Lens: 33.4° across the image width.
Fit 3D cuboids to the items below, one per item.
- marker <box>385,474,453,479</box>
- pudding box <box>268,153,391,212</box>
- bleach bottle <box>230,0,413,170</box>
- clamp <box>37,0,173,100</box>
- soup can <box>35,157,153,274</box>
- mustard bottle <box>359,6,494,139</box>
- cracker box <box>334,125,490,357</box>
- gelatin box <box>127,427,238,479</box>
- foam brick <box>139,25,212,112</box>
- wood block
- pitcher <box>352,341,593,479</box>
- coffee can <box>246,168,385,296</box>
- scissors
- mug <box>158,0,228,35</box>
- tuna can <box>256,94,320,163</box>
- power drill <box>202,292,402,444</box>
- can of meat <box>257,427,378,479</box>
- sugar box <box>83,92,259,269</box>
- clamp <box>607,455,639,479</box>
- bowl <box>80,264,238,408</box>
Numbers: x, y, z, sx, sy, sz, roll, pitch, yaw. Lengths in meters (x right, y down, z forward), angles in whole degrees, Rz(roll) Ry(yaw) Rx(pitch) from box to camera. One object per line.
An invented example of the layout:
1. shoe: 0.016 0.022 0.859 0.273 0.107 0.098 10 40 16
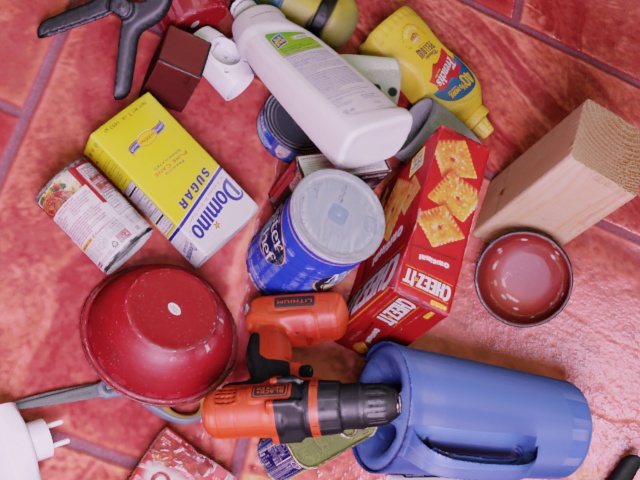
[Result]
1. marker: 0.127 0.258 1.133 0.121 0.020 0.020 5 65 -23
2. pudding box: 0.010 -0.064 1.188 0.113 0.090 0.039 -12 72 -29
3. bleach bottle: -0.013 -0.186 1.180 0.102 0.068 0.251 -18 56 -36
4. clamp: -0.225 -0.252 1.160 0.120 0.039 0.171 30 93 -9
5. soup can: -0.226 -0.024 1.075 0.102 0.069 0.068 46 57 0
6. mustard bottle: 0.143 -0.199 1.330 0.191 0.058 0.096 46 51 0
7. cracker box: 0.098 0.007 1.151 0.072 0.164 0.213 25 59 -9
8. gelatin box: -0.134 0.235 1.019 0.089 0.030 0.073 37 58 -4
9. foam brick: -0.159 -0.187 1.176 0.053 0.078 0.051 21 59 -17
10. wood block: 0.276 -0.061 1.237 0.090 0.206 0.090 29 58 -10
11. pitcher: 0.164 0.193 1.112 0.242 0.145 0.149 11 63 -23
12. coffee can: -0.007 0.001 1.119 0.102 0.140 0.103 10 63 -20
13. scissors: -0.190 0.158 1.036 0.201 0.016 0.096 -24 74 -32
14. mug: -0.146 -0.285 1.213 0.117 0.093 0.081 -27 84 2
15. tuna can: -0.030 -0.132 1.235 0.086 0.034 0.086 10 64 -20
16. power drill: -0.013 0.121 1.034 0.184 0.057 0.187 -3 28 6
17. can of meat: -0.005 0.195 1.064 0.101 0.084 0.057 -24 78 -31
18. sugar box: -0.157 -0.064 1.139 0.176 0.048 0.093 44 57 1
19. clamp: 0.301 0.341 1.164 0.209 0.036 0.164 -13 74 -26
20. bowl: -0.152 0.081 1.054 0.162 0.055 0.162 11 55 -16
